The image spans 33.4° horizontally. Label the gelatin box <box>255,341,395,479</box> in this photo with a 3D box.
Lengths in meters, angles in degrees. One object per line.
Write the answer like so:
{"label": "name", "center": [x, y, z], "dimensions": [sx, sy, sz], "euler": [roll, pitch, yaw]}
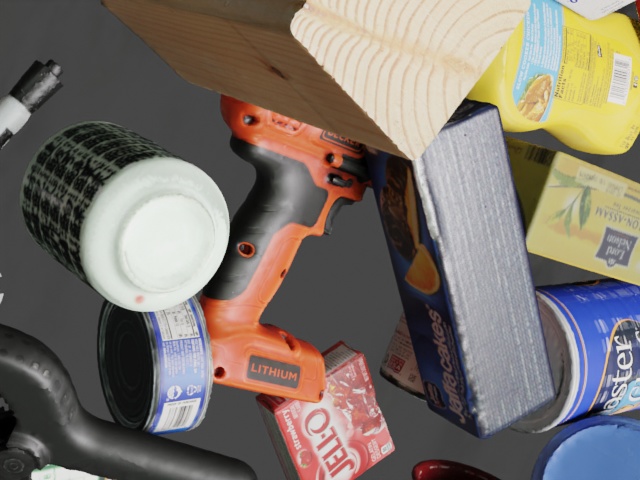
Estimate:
{"label": "gelatin box", "center": [0.005, 0.124, 0.712], "dimensions": [0.073, 0.030, 0.089], "euler": [-31, 121, -22]}

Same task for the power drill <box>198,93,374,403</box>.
{"label": "power drill", "center": [-0.004, 0.001, 0.647], "dimensions": [0.184, 0.057, 0.188], "euler": [18, 93, -39]}

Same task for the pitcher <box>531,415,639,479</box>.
{"label": "pitcher", "center": [0.233, 0.209, 0.794], "dimensions": [0.145, 0.149, 0.242], "euler": [-18, 147, 11]}

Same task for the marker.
{"label": "marker", "center": [-0.173, -0.045, 0.537], "dimensions": [0.121, 0.020, 0.020], "euler": [-49, 126, -11]}

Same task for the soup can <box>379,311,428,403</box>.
{"label": "soup can", "center": [0.090, 0.058, 0.725], "dimensions": [0.068, 0.069, 0.102], "euler": [21, 94, -38]}

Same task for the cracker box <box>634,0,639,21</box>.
{"label": "cracker box", "center": [0.301, -0.146, 0.745], "dimensions": [0.163, 0.072, 0.214], "euler": [-14, 92, -37]}

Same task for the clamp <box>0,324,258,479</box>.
{"label": "clamp", "center": [-0.140, 0.100, 0.540], "dimensions": [0.165, 0.036, 0.210], "euler": [-23, 122, 12]}

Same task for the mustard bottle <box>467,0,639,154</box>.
{"label": "mustard bottle", "center": [0.138, -0.117, 0.701], "dimensions": [0.191, 0.058, 0.096], "euler": [8, 92, -36]}

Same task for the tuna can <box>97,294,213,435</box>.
{"label": "tuna can", "center": [-0.093, 0.065, 0.589], "dimensions": [0.033, 0.086, 0.086], "euler": [-4, 108, -32]}

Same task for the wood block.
{"label": "wood block", "center": [-0.018, -0.117, 0.501], "dimensions": [0.090, 0.206, 0.090], "euler": [42, 81, -37]}

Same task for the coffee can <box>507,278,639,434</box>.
{"label": "coffee can", "center": [0.195, 0.080, 0.783], "dimensions": [0.140, 0.103, 0.103], "euler": [-4, 108, -34]}

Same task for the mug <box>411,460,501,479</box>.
{"label": "mug", "center": [0.087, 0.215, 0.771], "dimensions": [0.117, 0.093, 0.081], "euler": [14, 103, -15]}

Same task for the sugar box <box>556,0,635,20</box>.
{"label": "sugar box", "center": [0.124, -0.208, 0.647], "dimensions": [0.175, 0.048, 0.093], "euler": [20, 61, -39]}
